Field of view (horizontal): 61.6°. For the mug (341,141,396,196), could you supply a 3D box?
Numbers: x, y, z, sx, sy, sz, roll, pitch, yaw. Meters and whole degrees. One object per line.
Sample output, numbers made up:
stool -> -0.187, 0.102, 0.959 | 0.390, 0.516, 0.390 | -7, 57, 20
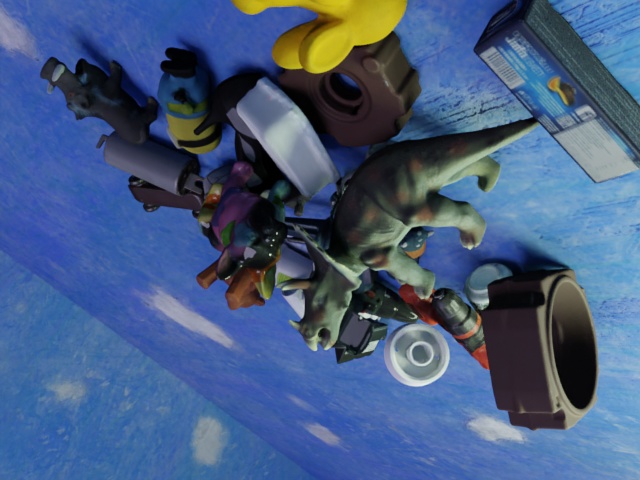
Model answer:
mug -> 0.083, -0.083, 0.752 | 0.110, 0.081, 0.107 | 1, 133, 9

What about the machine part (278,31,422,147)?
machine part -> 0.033, -0.191, 0.662 | 0.179, 0.056, 0.179 | 23, 151, 14

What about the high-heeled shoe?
high-heeled shoe -> -0.080, -0.154, 0.838 | 0.145, 0.086, 0.248 | -30, 140, 23

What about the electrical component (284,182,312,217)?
electrical component -> -0.035, -0.077, 0.860 | 0.021, 0.094, 0.063 | 21, 156, -28

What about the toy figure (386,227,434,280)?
toy figure -> 0.138, 0.016, 0.874 | 0.058, 0.064, 0.154 | 35, 154, 17

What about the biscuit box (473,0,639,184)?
biscuit box -> 0.244, -0.147, 0.530 | 0.202, 0.063, 0.059 | 40, 150, -16

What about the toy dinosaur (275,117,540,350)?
toy dinosaur -> 0.091, -0.040, 0.670 | 0.192, 0.131, 0.404 | 25, 117, -15

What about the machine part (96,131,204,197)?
machine part -> -0.320, -0.149, 1.025 | 0.243, 0.079, 0.079 | 24, 150, 13

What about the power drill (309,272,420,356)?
power drill -> 0.076, 0.124, 0.985 | 0.232, 0.207, 0.086 | 27, 117, 6

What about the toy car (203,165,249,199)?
toy car -> -0.162, -0.083, 0.974 | 0.103, 0.109, 0.161 | 59, 160, 0

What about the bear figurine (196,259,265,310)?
bear figurine -> -0.204, 0.118, 1.281 | 0.120, 0.132, 0.195 | 26, 145, 15

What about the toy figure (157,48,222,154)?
toy figure -> -0.200, -0.204, 0.828 | 0.089, 0.082, 0.180 | 28, 148, 9

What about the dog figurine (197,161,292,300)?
dog figurine -> -0.115, -0.001, 0.782 | 0.108, 0.219, 0.191 | 30, 128, -27

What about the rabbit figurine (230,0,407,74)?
rabbit figurine -> 0.009, -0.241, 0.519 | 0.173, 0.162, 0.122 | 17, -171, -33

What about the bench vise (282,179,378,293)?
bench vise -> 0.003, -0.010, 0.907 | 0.241, 0.129, 0.223 | 9, 142, 26

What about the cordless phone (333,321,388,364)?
cordless phone -> 0.045, 0.171, 1.187 | 0.184, 0.146, 0.088 | 48, 124, 33

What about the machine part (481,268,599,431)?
machine part -> 0.312, 0.144, 0.743 | 0.087, 0.201, 0.201 | -13, 84, 42

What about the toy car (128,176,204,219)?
toy car -> -0.313, -0.097, 1.120 | 0.202, 0.053, 0.089 | 8, 139, 27

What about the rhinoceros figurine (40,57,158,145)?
rhinoceros figurine -> -0.368, -0.235, 0.902 | 0.190, 0.112, 0.073 | 37, 153, -28
